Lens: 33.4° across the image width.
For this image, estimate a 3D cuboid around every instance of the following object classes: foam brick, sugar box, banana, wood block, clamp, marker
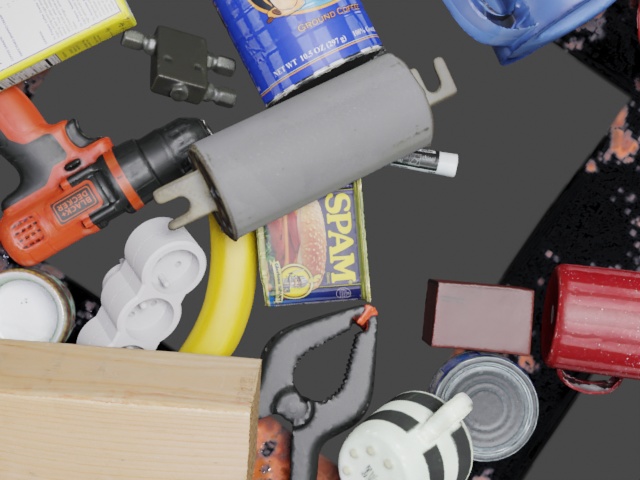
[{"bbox_3d":[0.124,0.060,0.838,0.078,0.051,0.053,6,90,-1],"label":"foam brick"},{"bbox_3d":[-0.234,-0.162,0.779,0.176,0.048,0.093,-26,91,-1],"label":"sugar box"},{"bbox_3d":[-0.085,0.036,0.842,0.069,0.037,0.198,18,90,-1],"label":"banana"},{"bbox_3d":[-0.149,0.134,0.765,0.206,0.090,0.091,4,109,1],"label":"wood block"},{"bbox_3d":[-0.017,0.142,0.839,0.210,0.036,0.164,-45,89,-5],"label":"clamp"},{"bbox_3d":[0.049,-0.070,0.852,0.121,0.020,0.020,10,90,0],"label":"marker"}]

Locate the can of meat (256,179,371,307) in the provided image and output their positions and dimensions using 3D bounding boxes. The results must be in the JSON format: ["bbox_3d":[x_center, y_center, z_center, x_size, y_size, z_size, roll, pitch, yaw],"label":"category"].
[{"bbox_3d":[-0.005,0.001,0.834,0.084,0.057,0.102,-5,90,2],"label":"can of meat"}]

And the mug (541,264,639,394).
[{"bbox_3d":[0.216,0.072,0.828,0.081,0.093,0.117,7,127,4],"label":"mug"}]

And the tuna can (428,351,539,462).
[{"bbox_3d":[0.129,0.132,0.847,0.086,0.034,0.086,0,90,-1],"label":"tuna can"}]

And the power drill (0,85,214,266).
[{"bbox_3d":[-0.199,-0.098,0.830,0.184,0.057,0.187,-31,90,-4],"label":"power drill"}]

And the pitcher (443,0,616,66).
[{"bbox_3d":[0.124,-0.259,0.794,0.145,0.149,0.243,-33,87,11],"label":"pitcher"}]

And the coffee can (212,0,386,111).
[{"bbox_3d":[-0.027,-0.183,0.809,0.103,0.103,0.140,-27,91,-1],"label":"coffee can"}]

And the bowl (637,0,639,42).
[{"bbox_3d":[0.321,-0.166,0.836,0.162,0.055,0.162,0,90,-1],"label":"bowl"}]
